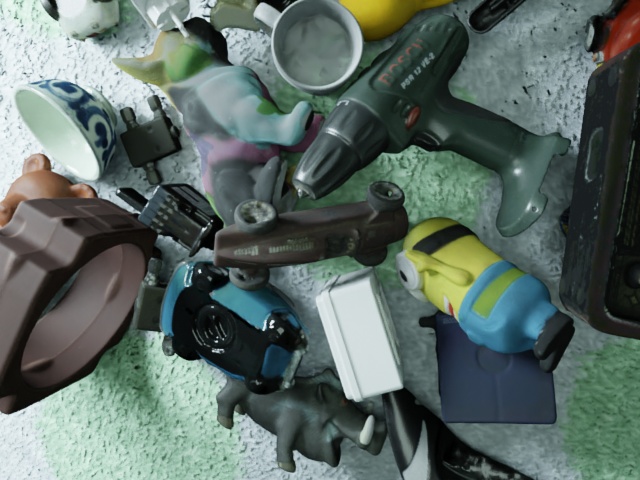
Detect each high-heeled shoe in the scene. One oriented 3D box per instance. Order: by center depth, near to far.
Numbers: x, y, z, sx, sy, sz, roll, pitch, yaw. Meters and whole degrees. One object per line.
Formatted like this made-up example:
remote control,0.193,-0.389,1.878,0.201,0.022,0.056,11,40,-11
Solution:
high-heeled shoe,0.170,0.231,0.545,0.145,0.086,0.248,-24,104,22

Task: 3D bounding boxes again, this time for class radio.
radio,0.276,-0.035,0.423,0.131,0.073,0.229,7,93,6

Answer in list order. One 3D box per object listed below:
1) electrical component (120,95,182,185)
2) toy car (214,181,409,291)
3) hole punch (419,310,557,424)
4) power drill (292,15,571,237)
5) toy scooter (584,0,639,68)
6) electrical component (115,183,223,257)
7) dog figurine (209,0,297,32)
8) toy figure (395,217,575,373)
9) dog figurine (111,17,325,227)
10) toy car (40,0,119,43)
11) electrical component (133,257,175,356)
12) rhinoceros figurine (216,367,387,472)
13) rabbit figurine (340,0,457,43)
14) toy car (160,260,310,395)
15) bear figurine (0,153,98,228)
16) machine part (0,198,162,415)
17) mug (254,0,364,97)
electrical component,-0.190,-0.112,0.612,0.063,0.021,0.094,-19,94,11
toy car,-0.001,-0.002,0.517,0.053,0.202,0.089,57,146,36
hole punch,0.172,0.124,0.539,0.142,0.092,0.115,-4,92,14
power drill,0.112,-0.086,0.503,0.207,0.086,0.232,30,72,4
toy scooter,0.311,-0.214,0.485,0.184,0.075,0.135,-44,87,8
electrical component,-0.160,-0.035,0.590,0.119,0.075,0.047,37,102,8
dog figurine,-0.107,-0.309,0.552,0.121,0.172,0.191,-37,52,-2
toy figure,0.152,0.045,0.509,0.180,0.089,0.082,33,143,38
dog figurine,-0.113,-0.119,0.559,0.219,0.108,0.191,26,102,11
toy car,-0.281,-0.323,0.592,0.074,0.056,0.201,-16,91,18
electrical component,-0.167,0.077,0.607,0.078,0.045,0.102,17,96,-28
rhinoceros figurine,-0.020,0.186,0.591,0.190,0.073,0.112,25,89,9
rabbit figurine,0.069,-0.267,0.499,0.162,0.173,0.122,-7,52,-18
toy car,-0.077,0.080,0.562,0.162,0.103,0.109,25,112,13
bear figurine,-0.348,0.005,0.602,0.120,0.132,0.195,36,107,9
machine part,-0.268,0.057,0.553,0.087,0.201,0.201,28,100,9
mug,-0.014,-0.184,0.525,0.109,0.107,0.080,27,95,-3
